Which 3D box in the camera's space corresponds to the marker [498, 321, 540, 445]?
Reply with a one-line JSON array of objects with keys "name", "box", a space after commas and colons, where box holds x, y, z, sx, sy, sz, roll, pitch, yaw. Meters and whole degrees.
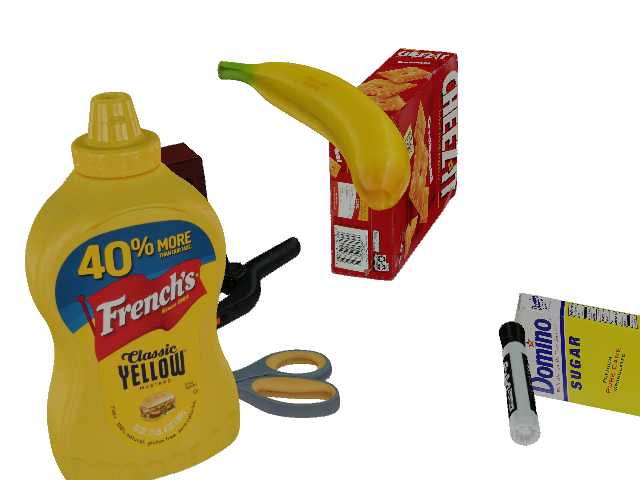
[{"name": "marker", "box": [0.135, 0.093, 0.730, 0.020, 0.020, 0.121, 0, 30, 5]}]

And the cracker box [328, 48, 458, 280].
[{"name": "cracker box", "box": [0.077, -0.080, 1.045, 0.072, 0.164, 0.213, 9, 28, 21]}]

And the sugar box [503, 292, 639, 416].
[{"name": "sugar box", "box": [0.272, 0.114, 1.031, 0.176, 0.093, 0.048, 9, 22, 9]}]

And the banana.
[{"name": "banana", "box": [0.009, -0.069, 0.658, 0.069, 0.037, 0.198, -19, 36, -25]}]

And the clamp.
[{"name": "clamp", "box": [-0.091, 0.041, 1.251, 0.120, 0.039, 0.171, -2, 40, 11]}]

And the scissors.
[{"name": "scissors", "box": [-0.078, 0.108, 0.866, 0.202, 0.016, 0.096, 8, 24, 15]}]

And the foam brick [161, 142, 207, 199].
[{"name": "foam brick", "box": [-0.161, -0.060, 1.077, 0.078, 0.053, 0.051, -17, 30, -21]}]

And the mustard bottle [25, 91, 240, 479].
[{"name": "mustard bottle", "box": [-0.092, 0.023, 0.521, 0.096, 0.192, 0.058, -12, 24, -22]}]
